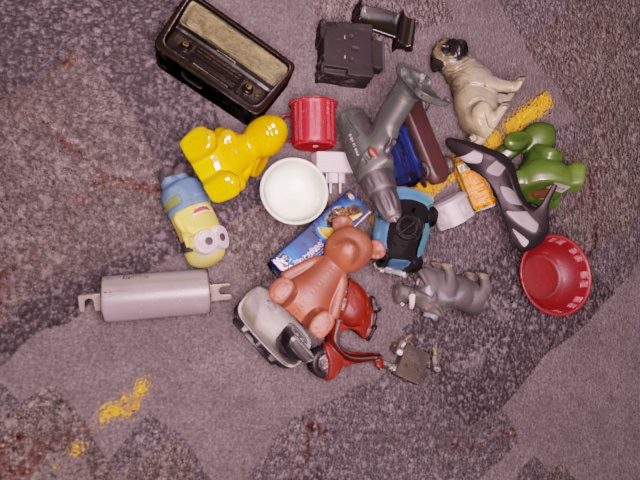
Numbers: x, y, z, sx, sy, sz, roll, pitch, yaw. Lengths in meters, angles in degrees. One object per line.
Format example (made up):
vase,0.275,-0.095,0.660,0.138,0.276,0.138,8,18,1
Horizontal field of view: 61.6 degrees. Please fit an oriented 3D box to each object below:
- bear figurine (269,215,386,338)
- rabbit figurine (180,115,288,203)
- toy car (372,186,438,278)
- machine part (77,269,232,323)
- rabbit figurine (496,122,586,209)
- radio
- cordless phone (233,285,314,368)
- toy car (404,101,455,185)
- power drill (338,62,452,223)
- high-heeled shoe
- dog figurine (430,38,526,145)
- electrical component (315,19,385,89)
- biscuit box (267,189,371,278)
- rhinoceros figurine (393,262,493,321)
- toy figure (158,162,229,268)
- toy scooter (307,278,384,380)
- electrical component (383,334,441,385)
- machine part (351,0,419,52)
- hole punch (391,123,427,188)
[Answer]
bear figurine,0.019,0.051,0.876,0.120,0.132,0.196,43,85,2
rabbit figurine,-0.129,-0.146,0.913,0.173,0.162,0.122,-33,88,0
toy car,0.144,-0.015,0.988,0.109,0.103,0.161,10,92,-9
machine part,-0.267,0.090,0.884,0.243,0.079,0.079,-2,82,-13
rabbit figurine,0.434,-0.165,1.095,0.159,0.121,0.170,9,63,-4
radio,-0.175,-0.320,0.974,0.229,0.073,0.131,33,75,-6
cordless phone,-0.073,0.145,0.868,0.089,0.184,0.146,-42,93,-12
toy car,0.197,-0.202,1.055,0.089,0.053,0.202,-20,85,-34
power drill,0.125,-0.172,0.899,0.086,0.207,0.232,0,49,-34
high-heeled shoe,0.326,-0.086,1.021,0.249,0.086,0.145,31,114,15
dog figurine,0.285,-0.298,1.082,0.191,0.121,0.172,30,72,7
electrical component,0.059,-0.360,1.047,0.134,0.058,0.115,1,83,-13
biscuit box,-0.002,-0.003,0.971,0.203,0.063,0.059,-43,91,-16
rhinoceros figurine,0.230,0.097,1.012,0.190,0.073,0.112,8,90,-14
toy figure,-0.217,-0.040,0.917,0.082,0.089,0.180,-26,80,-21
toy scooter,0.061,0.165,0.954,0.135,0.075,0.184,18,81,-10
electrical component,0.169,0.221,0.986,0.102,0.045,0.078,31,74,-7
machine part,0.131,-0.433,1.087,0.139,0.039,0.084,16,83,-12
hole punch,0.132,-0.146,1.004,0.092,0.116,0.142,-17,85,-8
